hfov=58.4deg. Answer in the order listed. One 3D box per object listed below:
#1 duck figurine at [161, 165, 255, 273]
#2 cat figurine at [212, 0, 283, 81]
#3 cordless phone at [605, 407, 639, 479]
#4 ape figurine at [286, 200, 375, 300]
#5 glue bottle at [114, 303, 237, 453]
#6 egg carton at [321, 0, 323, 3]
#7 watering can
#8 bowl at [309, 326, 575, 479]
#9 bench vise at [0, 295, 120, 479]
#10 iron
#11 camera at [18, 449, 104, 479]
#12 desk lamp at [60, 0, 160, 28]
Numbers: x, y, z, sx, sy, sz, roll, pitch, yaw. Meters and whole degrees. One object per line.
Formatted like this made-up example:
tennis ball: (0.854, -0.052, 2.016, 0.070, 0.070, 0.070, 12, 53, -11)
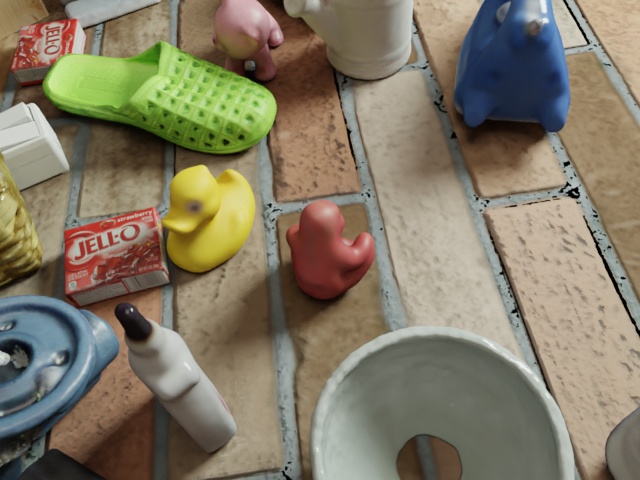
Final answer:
duck figurine: (-0.106, -0.033, 0.522, 0.077, 0.086, 0.105, 23, 61, 19)
cat figurine: (-0.084, -0.243, 0.643, 0.067, 0.118, 0.128, -1, 56, 4)
cordless phone: (0.256, 0.138, 0.317, 0.094, 0.185, 0.147, -24, 57, -11)
ape figurine: (0.004, 0.002, 0.486, 0.077, 0.092, 0.076, 25, 62, 20)
glue bottle: (-0.102, 0.088, 0.388, 0.037, 0.173, 0.078, -37, 60, -18)
egg carton: (-0.009, -0.342, 0.732, 0.150, 0.069, 0.107, 35, 65, 24)
watering can: (0.046, -0.273, 0.606, 0.100, 0.194, 0.173, 29, 63, 22)
bowl: (0.078, 0.148, 0.392, 0.167, 0.075, 0.167, -2, 56, 3)
bench vise: (-0.226, 0.105, 0.359, 0.121, 0.220, 0.207, 7, 57, 10)
iron: (0.209, -0.237, 0.600, 0.118, 0.141, 0.258, 6, 57, 9)
camera: (-0.180, 0.211, 0.355, 0.143, 0.101, 0.137, 22, 61, 19)
desk lamp: (-0.260, -0.404, 0.708, 0.203, 0.214, 0.117, -27, 58, -13)
